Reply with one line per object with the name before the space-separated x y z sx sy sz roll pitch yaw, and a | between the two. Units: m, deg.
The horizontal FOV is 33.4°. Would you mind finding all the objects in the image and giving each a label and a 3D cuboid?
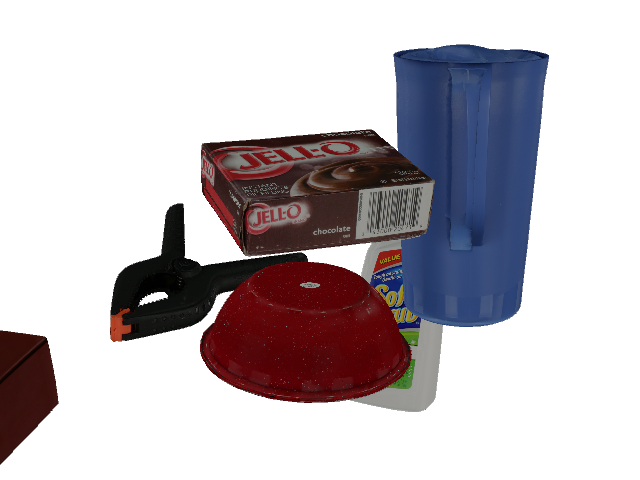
pitcher | 0.128 -0.049 0.944 0.148 0.243 0.145 -11 19 -35
bowl | -0.010 0.058 0.803 0.162 0.055 0.162 3 22 -1
clamp | -0.135 0.031 1.014 0.165 0.036 0.209 25 37 28
bleach bottle | 0.080 0.048 1.115 0.103 0.251 0.068 8 16 22
foam brick | -0.209 0.098 0.668 0.053 0.051 0.078 6 29 21
pudding box | -0.004 -0.030 0.613 0.113 0.039 0.090 -5 27 -20
